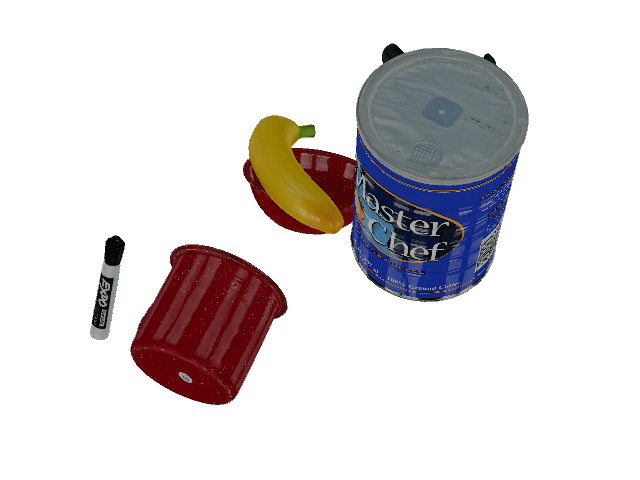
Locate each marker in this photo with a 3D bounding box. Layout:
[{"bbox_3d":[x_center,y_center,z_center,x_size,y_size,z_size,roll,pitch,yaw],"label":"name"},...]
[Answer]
[{"bbox_3d":[-0.209,0.046,1.048,0.020,0.121,0.020,12,32,-8],"label":"marker"}]

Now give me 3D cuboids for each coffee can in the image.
[{"bbox_3d":[0.072,-0.039,0.691,0.103,0.103,0.140,0,-33,0],"label":"coffee can"}]

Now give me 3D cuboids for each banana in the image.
[{"bbox_3d":[-0.026,-0.066,0.921,0.069,0.037,0.198,1,31,-9],"label":"banana"}]

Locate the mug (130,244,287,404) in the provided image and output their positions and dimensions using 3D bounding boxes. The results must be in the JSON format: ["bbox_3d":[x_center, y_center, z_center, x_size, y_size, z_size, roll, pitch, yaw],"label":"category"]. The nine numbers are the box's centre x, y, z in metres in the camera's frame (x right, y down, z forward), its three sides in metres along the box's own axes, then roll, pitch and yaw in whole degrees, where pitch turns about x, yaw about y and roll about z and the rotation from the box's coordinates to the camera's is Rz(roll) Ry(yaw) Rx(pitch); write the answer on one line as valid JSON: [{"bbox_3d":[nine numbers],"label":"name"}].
[{"bbox_3d":[-0.091,0.063,0.762,0.117,0.081,0.093,-2,-38,41],"label":"mug"}]

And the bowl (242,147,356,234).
[{"bbox_3d":[-0.013,-0.052,1.235,0.162,0.055,0.162,7,27,-4],"label":"bowl"}]

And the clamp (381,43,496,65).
[{"bbox_3d":[0.114,-0.142,1.078,0.120,0.039,0.171,7,45,6],"label":"clamp"}]
